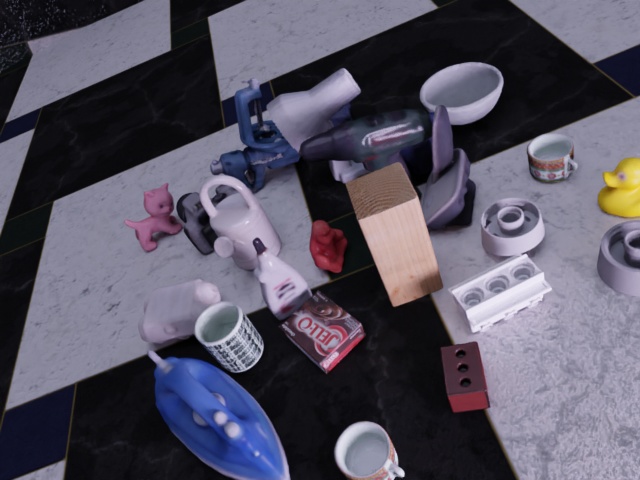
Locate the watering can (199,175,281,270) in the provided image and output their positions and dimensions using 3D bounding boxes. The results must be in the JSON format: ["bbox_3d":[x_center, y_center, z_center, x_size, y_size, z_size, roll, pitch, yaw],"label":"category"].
[{"bbox_3d":[-0.150,-0.037,1.053,0.101,0.194,0.172,-25,42,1],"label":"watering can"}]

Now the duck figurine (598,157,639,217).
[{"bbox_3d":[0.485,-0.090,0.882,0.104,0.086,0.077,-6,46,21],"label":"duck figurine"}]

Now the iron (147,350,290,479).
[{"bbox_3d":[-0.152,0.246,0.815,0.257,0.142,0.119,24,62,40],"label":"iron"}]

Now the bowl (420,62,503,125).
[{"bbox_3d":[0.293,-0.289,1.177,0.167,0.075,0.167,-13,44,13],"label":"bowl"}]

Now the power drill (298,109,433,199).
[{"bbox_3d":[0.098,-0.131,1.016,0.229,0.209,0.075,-25,42,2],"label":"power drill"}]

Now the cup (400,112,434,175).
[{"bbox_3d":[0.194,-0.182,1.105,0.091,0.095,0.118,25,62,40],"label":"cup"}]

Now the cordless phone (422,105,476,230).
[{"bbox_3d":[0.205,-0.122,0.974,0.094,0.185,0.147,-6,46,21],"label":"cordless phone"}]

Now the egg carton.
[{"bbox_3d":[-0.252,0.131,1.029,0.150,0.070,0.107,-14,44,13],"label":"egg carton"}]

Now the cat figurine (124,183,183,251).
[{"bbox_3d":[-0.358,-0.058,1.230,0.128,0.118,0.067,-38,44,-13],"label":"cat figurine"}]

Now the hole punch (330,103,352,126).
[{"bbox_3d":[0.020,-0.292,1.299,0.101,0.091,0.108,-21,43,5],"label":"hole punch"}]

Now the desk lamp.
[{"bbox_3d":[0.023,-0.224,1.139,0.203,0.214,0.117,-22,43,4],"label":"desk lamp"}]

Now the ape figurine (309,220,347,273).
[{"bbox_3d":[0.009,0.004,1.013,0.078,0.092,0.075,-40,44,-15],"label":"ape figurine"}]

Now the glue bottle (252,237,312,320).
[{"bbox_3d":[-0.073,0.057,0.939,0.078,0.173,0.037,-38,44,-13],"label":"glue bottle"}]

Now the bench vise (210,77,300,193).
[{"bbox_3d":[-0.141,-0.214,1.204,0.121,0.220,0.208,27,63,41],"label":"bench vise"}]

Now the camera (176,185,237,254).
[{"bbox_3d":[-0.235,-0.066,1.191,0.143,0.101,0.136,-41,45,-16],"label":"camera"}]
